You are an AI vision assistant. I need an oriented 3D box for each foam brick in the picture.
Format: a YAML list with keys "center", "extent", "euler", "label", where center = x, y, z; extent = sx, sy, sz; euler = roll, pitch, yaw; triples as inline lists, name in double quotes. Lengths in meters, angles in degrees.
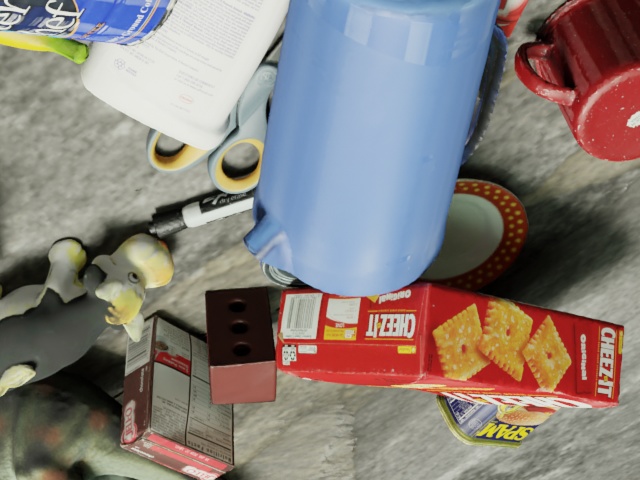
- center: [-0.064, 0.085, 0.851]
  extent: [0.053, 0.078, 0.051]
  euler: [-4, 137, -8]
  label: "foam brick"

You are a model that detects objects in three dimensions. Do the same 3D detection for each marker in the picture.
- center: [-0.068, -0.026, 0.780]
  extent: [0.121, 0.020, 0.020]
  euler: [-17, 135, 6]
  label: "marker"

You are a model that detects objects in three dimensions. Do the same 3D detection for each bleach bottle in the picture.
- center: [-0.040, -0.173, 0.605]
  extent: [0.102, 0.068, 0.251]
  euler: [26, 123, -20]
  label: "bleach bottle"

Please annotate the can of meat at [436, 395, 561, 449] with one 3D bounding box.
- center: [0.170, 0.138, 0.957]
  extent: [0.101, 0.057, 0.084]
  euler: [14, 128, -41]
  label: "can of meat"

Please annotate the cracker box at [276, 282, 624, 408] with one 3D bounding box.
- center: [0.098, 0.083, 0.807]
  extent: [0.213, 0.072, 0.164]
  euler: [14, 167, -37]
  label: "cracker box"

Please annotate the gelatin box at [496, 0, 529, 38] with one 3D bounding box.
- center: [0.092, -0.169, 0.661]
  extent: [0.089, 0.030, 0.073]
  euler: [9, 133, -18]
  label: "gelatin box"

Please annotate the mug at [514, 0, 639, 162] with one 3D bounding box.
- center: [0.185, -0.108, 0.704]
  extent: [0.117, 0.081, 0.093]
  euler: [5, 134, -16]
  label: "mug"

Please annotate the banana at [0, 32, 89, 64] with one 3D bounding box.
- center: [-0.231, -0.136, 0.597]
  extent: [0.197, 0.070, 0.037]
  euler: [5, 104, -31]
  label: "banana"

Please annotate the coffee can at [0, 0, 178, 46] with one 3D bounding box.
- center: [-0.153, -0.156, 0.540]
  extent: [0.140, 0.103, 0.103]
  euler: [-3, 141, -44]
  label: "coffee can"

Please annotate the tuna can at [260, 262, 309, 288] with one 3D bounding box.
- center: [-0.005, 0.001, 0.795]
  extent: [0.086, 0.034, 0.086]
  euler: [-10, 150, -6]
  label: "tuna can"

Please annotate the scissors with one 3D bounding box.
- center: [-0.029, -0.096, 0.719]
  extent: [0.202, 0.016, 0.096]
  euler: [-32, 129, 21]
  label: "scissors"

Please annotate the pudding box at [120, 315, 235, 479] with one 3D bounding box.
- center: [-0.112, 0.128, 0.858]
  extent: [0.039, 0.113, 0.090]
  euler: [-32, 132, 30]
  label: "pudding box"

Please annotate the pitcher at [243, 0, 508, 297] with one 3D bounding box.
- center: [0.040, -0.089, 0.640]
  extent: [0.145, 0.149, 0.243]
  euler: [13, 143, 2]
  label: "pitcher"
